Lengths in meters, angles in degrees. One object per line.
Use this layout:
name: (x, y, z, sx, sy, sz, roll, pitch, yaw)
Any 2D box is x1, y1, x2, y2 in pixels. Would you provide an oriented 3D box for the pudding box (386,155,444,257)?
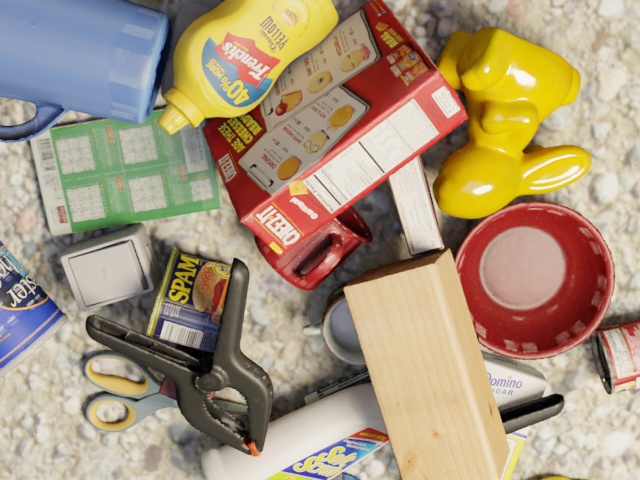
pudding box: (0.087, -0.048, 1.029, 0.039, 0.090, 0.113, -18, 102, 5)

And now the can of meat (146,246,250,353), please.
can of meat: (-0.118, 0.062, 1.052, 0.084, 0.102, 0.057, 17, 127, -6)

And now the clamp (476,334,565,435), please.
clamp: (0.143, 0.176, 1.061, 0.171, 0.039, 0.120, -44, 93, 12)

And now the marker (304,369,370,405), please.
marker: (0.041, 0.147, 1.112, 0.121, 0.020, 0.020, -26, 101, 6)

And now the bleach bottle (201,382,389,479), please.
bleach bottle: (0.010, 0.197, 1.089, 0.251, 0.068, 0.102, -31, 139, 6)

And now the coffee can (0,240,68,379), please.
coffee can: (-0.334, 0.057, 1.053, 0.103, 0.103, 0.140, -37, 100, 8)

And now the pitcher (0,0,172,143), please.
pitcher: (-0.269, -0.177, 0.987, 0.242, 0.145, 0.149, 14, 136, -6)

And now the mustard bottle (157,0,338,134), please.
mustard bottle: (-0.076, -0.170, 0.973, 0.191, 0.058, 0.096, -46, 129, -5)

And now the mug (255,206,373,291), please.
mug: (-0.007, 0.001, 1.032, 0.093, 0.117, 0.081, 37, 107, -29)

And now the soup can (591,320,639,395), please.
soup can: (0.333, 0.112, 1.075, 0.102, 0.068, 0.068, -14, 103, 3)

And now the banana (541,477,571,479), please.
banana: (0.208, 0.319, 1.140, 0.069, 0.037, 0.198, 38, 101, -7)

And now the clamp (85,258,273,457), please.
clamp: (-0.114, 0.124, 1.008, 0.165, 0.036, 0.210, -15, 118, 11)

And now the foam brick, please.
foam brick: (-0.125, 0.129, 1.080, 0.053, 0.078, 0.051, 22, 104, -5)

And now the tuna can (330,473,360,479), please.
tuna can: (0.018, 0.293, 1.138, 0.086, 0.033, 0.086, 0, 103, 1)

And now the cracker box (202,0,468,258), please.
cracker box: (0.009, -0.106, 0.977, 0.214, 0.164, 0.072, -37, 129, 9)

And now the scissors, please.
scissors: (-0.159, 0.182, 1.124, 0.201, 0.016, 0.096, 25, 103, -5)

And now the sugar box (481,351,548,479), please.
sugar box: (0.161, 0.206, 1.111, 0.093, 0.048, 0.176, 19, 100, -2)

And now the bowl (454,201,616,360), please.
bowl: (0.207, 0.035, 1.065, 0.162, 0.055, 0.162, 0, 103, 1)

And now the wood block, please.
wood block: (0.102, 0.122, 0.995, 0.090, 0.090, 0.206, -16, 94, 19)
